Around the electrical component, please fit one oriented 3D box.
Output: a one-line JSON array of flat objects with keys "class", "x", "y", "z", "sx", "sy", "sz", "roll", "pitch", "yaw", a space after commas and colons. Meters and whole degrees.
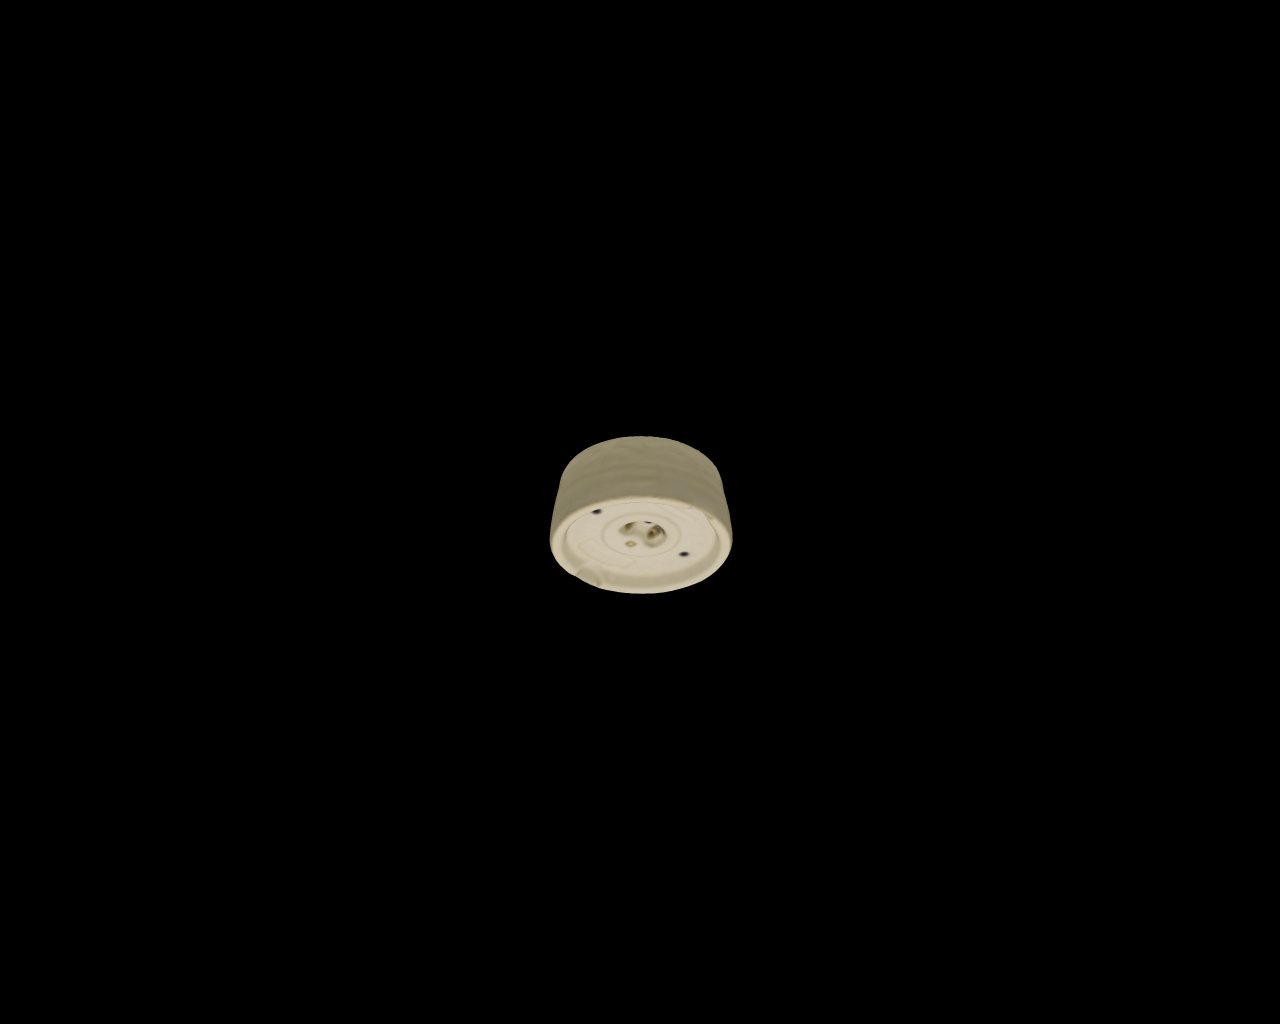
[{"class": "electrical component", "x": 0.001, "y": -0.003, "z": 0.650, "sx": 0.108, "sy": 0.060, "sz": 0.108, "roll": 0, "pitch": -35, "yaw": 0}]
